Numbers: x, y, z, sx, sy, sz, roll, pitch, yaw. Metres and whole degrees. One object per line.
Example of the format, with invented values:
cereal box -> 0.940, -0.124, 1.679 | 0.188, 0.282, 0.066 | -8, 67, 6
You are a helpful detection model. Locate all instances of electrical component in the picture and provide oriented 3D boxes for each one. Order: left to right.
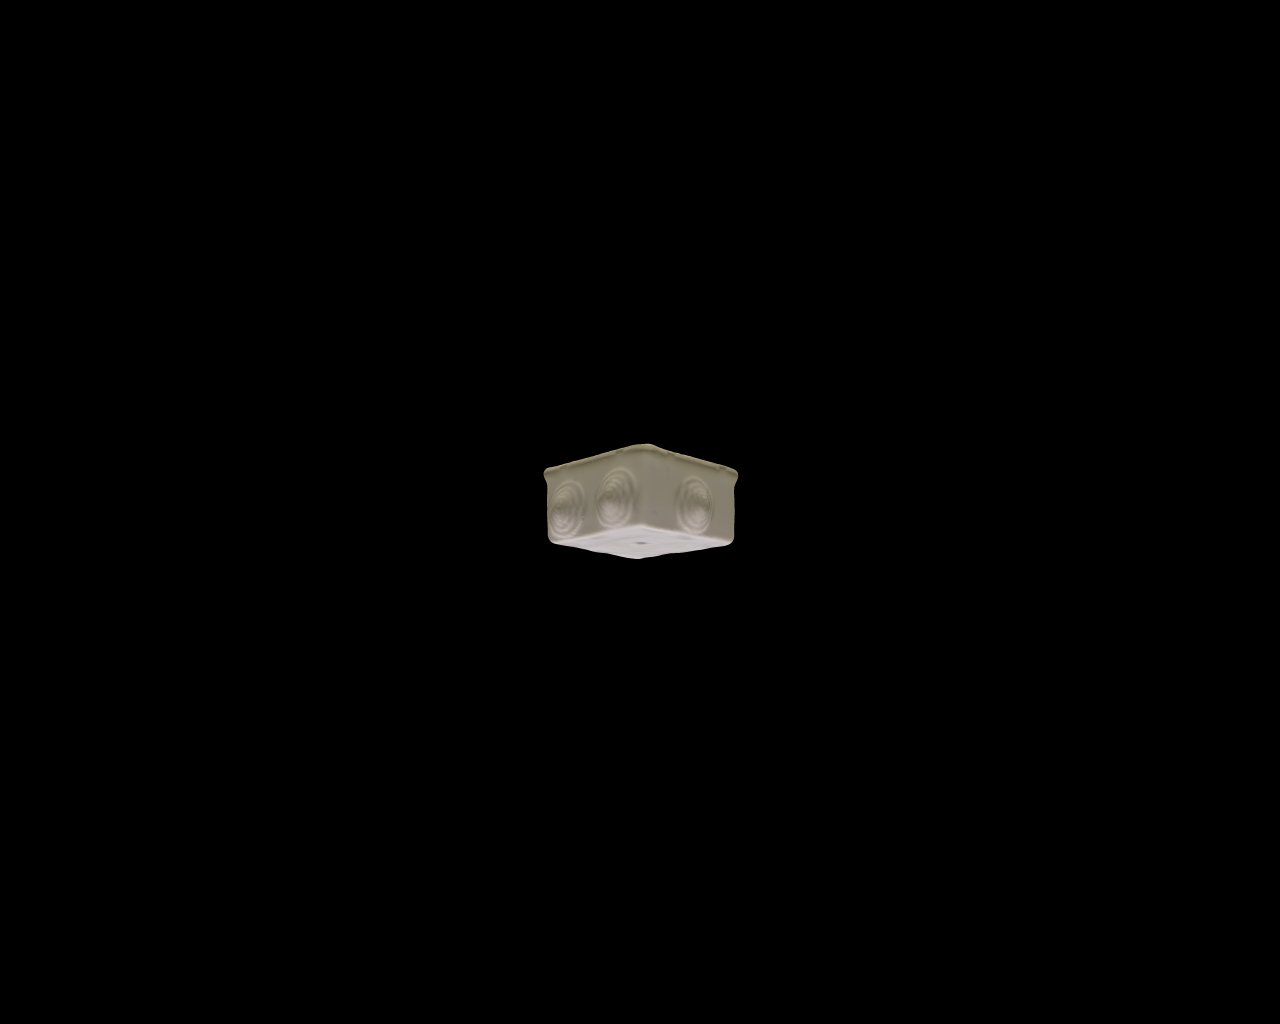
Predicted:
electrical component -> 0.001, -0.003, 0.650 | 0.099, 0.048, 0.100 | -11, -16, 42
